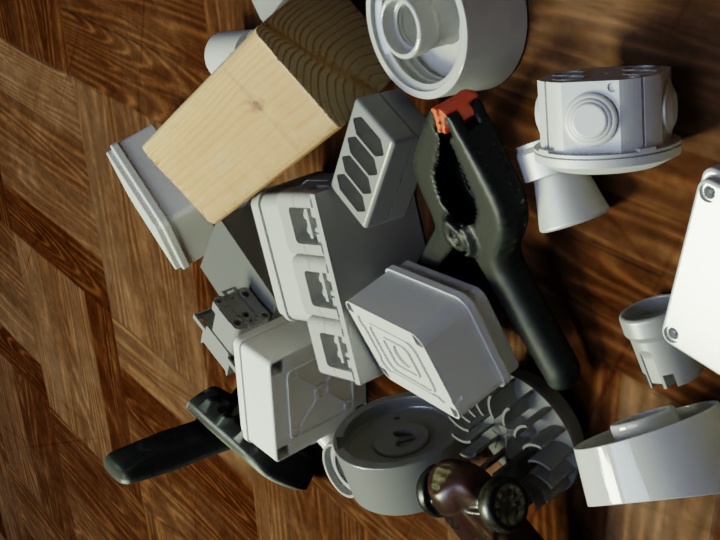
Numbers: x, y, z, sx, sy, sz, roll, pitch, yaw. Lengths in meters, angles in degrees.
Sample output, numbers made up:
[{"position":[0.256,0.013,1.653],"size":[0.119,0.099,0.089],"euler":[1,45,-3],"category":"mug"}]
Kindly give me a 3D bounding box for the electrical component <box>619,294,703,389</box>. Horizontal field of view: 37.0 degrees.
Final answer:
[{"position":[0.181,0.043,0.643],"size":[0.040,0.040,0.046],"euler":[-3,112,56],"category":"electrical component"}]

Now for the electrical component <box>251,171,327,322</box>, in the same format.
[{"position":[-0.035,-0.019,0.886],"size":[0.057,0.078,0.113],"euler":[4,112,52],"category":"electrical component"}]

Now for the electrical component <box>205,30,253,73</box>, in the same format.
[{"position":[-0.092,-0.180,0.905],"size":[0.081,0.043,0.043],"euler":[14,120,52],"category":"electrical component"}]

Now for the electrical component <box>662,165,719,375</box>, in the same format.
[{"position":[0.221,0.010,0.548],"size":[0.109,0.056,0.108],"euler":[36,136,39],"category":"electrical component"}]

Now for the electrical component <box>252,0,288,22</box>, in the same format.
[{"position":[-0.067,-0.242,0.820],"size":[0.050,0.056,0.089],"euler":[-33,81,57],"category":"electrical component"}]

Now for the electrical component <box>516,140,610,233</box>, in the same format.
[{"position":[0.124,-0.056,0.662],"size":[0.045,0.045,0.055],"euler":[-14,97,57],"category":"electrical component"}]

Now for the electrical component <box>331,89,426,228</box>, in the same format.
[{"position":[0.030,-0.082,0.754],"size":[0.047,0.076,0.083],"euler":[53,145,28],"category":"electrical component"}]

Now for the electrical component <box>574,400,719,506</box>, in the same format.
[{"position":[0.180,0.116,0.639],"size":[0.099,0.099,0.064],"euler":[-30,78,58],"category":"electrical component"}]

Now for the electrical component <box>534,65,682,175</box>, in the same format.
[{"position":[0.136,-0.084,0.596],"size":[0.080,0.080,0.051],"euler":[15,116,52],"category":"electrical component"}]

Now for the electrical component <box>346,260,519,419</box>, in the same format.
[{"position":[0.050,0.045,0.759],"size":[0.113,0.057,0.078],"euler":[23,146,60],"category":"electrical component"}]

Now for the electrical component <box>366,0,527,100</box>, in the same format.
[{"position":[0.048,-0.162,0.694],"size":[0.108,0.060,0.108],"euler":[33,134,42],"category":"electrical component"}]

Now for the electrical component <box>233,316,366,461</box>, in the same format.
[{"position":[-0.051,0.095,0.950],"size":[0.056,0.109,0.108],"euler":[29,131,42],"category":"electrical component"}]

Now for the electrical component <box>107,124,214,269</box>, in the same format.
[{"position":[-0.195,-0.071,1.078],"size":[0.108,0.056,0.108],"euler":[54,169,20],"category":"electrical component"}]

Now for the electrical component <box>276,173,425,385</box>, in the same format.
[{"position":[0.000,0.000,0.835],"size":[0.062,0.089,0.150],"euler":[7,115,54],"category":"electrical component"}]

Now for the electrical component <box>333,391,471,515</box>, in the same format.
[{"position":[0.037,0.151,0.859],"size":[0.108,0.108,0.060],"euler":[17,128,51],"category":"electrical component"}]

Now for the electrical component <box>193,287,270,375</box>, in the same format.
[{"position":[-0.112,0.053,0.978],"size":[0.081,0.042,0.063],"euler":[47,140,28],"category":"electrical component"}]

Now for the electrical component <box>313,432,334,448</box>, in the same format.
[{"position":[-0.040,0.146,1.026],"size":[0.062,0.043,0.043],"euler":[55,146,17],"category":"electrical component"}]

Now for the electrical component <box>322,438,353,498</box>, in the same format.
[{"position":[0.004,0.168,0.960],"size":[0.058,0.057,0.078],"euler":[23,127,48],"category":"electrical component"}]

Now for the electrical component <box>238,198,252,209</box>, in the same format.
[{"position":[-0.131,-0.080,1.022],"size":[0.062,0.043,0.043],"euler":[36,136,42],"category":"electrical component"}]
